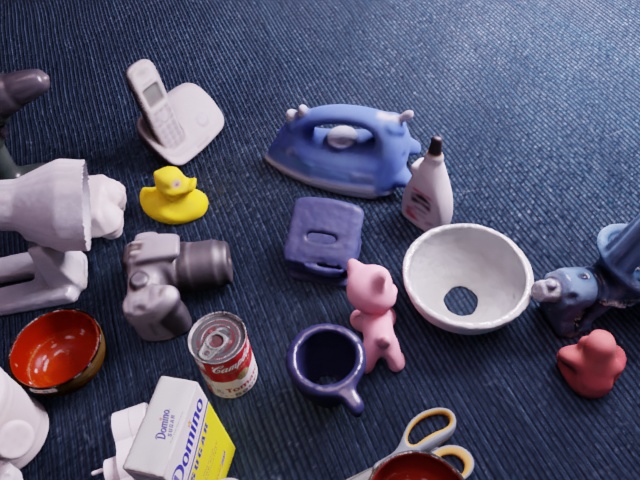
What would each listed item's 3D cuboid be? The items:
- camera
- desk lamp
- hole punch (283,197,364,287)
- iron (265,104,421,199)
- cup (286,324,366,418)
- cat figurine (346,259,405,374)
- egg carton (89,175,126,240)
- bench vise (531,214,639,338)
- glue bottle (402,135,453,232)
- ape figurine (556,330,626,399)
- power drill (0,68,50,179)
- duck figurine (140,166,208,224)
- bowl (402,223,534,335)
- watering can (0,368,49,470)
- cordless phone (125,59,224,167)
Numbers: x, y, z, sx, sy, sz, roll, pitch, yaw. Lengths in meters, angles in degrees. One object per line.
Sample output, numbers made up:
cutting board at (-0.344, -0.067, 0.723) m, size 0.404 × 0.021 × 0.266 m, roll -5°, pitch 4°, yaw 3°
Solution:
camera at (-0.191, 0.047, 0.777) m, size 0.137 × 0.101 × 0.143 m, roll -8°, pitch 52°, yaw -3°
desk lamp at (-0.380, -0.005, 0.758) m, size 0.203 × 0.214 × 0.117 m, roll -12°, pitch 52°, yaw -6°
hole punch at (0.007, 0.003, 0.806) m, size 0.108 × 0.091 × 0.101 m, roll 9°, pitch 53°, yaw 10°
iron at (0.028, -0.160, 0.901) m, size 0.258 × 0.141 × 0.118 m, roll 9°, pitch 53°, yaw 10°
cup at (0.016, 0.168, 0.673) m, size 0.092 × 0.095 × 0.117 m, roll -27°, pitch 55°, yaw -17°
cat figurine at (0.069, 0.088, 0.719) m, size 0.067 × 0.118 × 0.127 m, roll -8°, pitch 52°, yaw -2°
egg carton at (-0.374, -0.043, 0.879) m, size 0.150 × 0.069 × 0.107 m, roll -8°, pitch 52°, yaw -3°
bench vise at (0.366, 0.032, 0.679) m, size 0.208 × 0.220 × 0.121 m, roll -29°, pitch 55°, yaw -18°
glue bottle at (0.156, -0.081, 0.811) m, size 0.078 × 0.173 × 0.037 m, roll 34°, pitch 61°, yaw 26°
ape figurine at (0.325, 0.139, 0.678) m, size 0.077 × 0.092 × 0.076 m, roll 14°, pitch 54°, yaw 14°
power drill at (-0.500, -0.159, 0.890) m, size 0.229 × 0.209 × 0.075 m, roll -12°, pitch 52°, yaw -6°
duck figurine at (-0.232, -0.077, 0.887) m, size 0.104 × 0.086 × 0.077 m, roll 3°, pitch 52°, yaw 6°
bowl at (0.190, 0.063, 0.758) m, size 0.167 × 0.075 × 0.167 m, roll -2°, pitch 52°, yaw 2°
watering can at (-0.378, 0.182, 0.622) m, size 0.172 × 0.194 × 0.101 m, roll 4°, pitch 52°, yaw 7°
cordless phone at (-0.241, -0.228, 0.944) m, size 0.094 × 0.185 × 0.148 m, roll 23°, pitch 57°, yaw 20°
